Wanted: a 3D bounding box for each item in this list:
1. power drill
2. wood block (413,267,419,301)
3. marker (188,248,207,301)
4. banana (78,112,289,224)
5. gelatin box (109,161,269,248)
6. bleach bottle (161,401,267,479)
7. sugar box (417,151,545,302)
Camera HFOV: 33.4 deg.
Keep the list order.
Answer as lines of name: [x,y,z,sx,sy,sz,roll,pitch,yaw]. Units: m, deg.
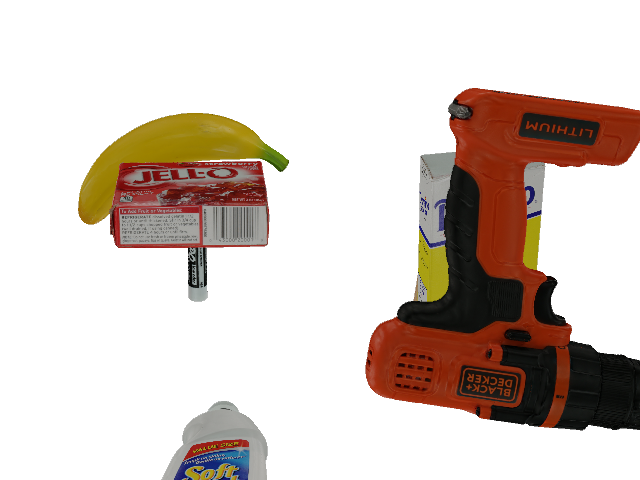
power drill: [0.128,0.014,0.601,0.184,0.188,0.057,8,9,-5]
wood block: [0.170,0.014,1.178,0.090,0.206,0.090,21,26,31]
marker: [-0.120,0.002,1.034,0.020,0.121,0.020,2,23,-1]
banana: [-0.124,-0.059,0.825,0.198,0.069,0.037,-12,23,28]
gelatin box: [-0.076,-0.023,0.628,0.089,0.030,0.073,-1,23,-6]
bleach bottle: [-0.095,0.212,0.877,0.102,0.068,0.251,-2,24,-1]
sugar box: [0.128,0.014,0.868,0.093,0.176,0.048,-6,31,-7]
